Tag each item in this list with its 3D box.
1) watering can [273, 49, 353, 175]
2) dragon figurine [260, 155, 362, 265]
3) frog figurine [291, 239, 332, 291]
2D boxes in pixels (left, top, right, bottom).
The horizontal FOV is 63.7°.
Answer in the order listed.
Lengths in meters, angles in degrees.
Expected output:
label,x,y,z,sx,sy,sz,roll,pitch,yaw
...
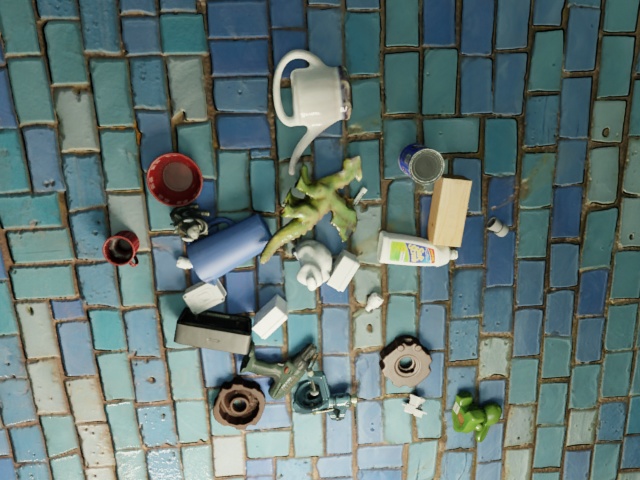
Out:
label,x,y,z,sx,sy,sz,roll,pitch,yaw
watering can,-0.015,-0.366,1.469,0.224,0.105,0.343,-7,105,-3
dragon figurine,0.005,-0.077,1.523,0.242,0.122,0.411,25,87,-14
frog figurine,-0.020,0.074,1.559,0.122,0.161,0.136,-26,107,2
